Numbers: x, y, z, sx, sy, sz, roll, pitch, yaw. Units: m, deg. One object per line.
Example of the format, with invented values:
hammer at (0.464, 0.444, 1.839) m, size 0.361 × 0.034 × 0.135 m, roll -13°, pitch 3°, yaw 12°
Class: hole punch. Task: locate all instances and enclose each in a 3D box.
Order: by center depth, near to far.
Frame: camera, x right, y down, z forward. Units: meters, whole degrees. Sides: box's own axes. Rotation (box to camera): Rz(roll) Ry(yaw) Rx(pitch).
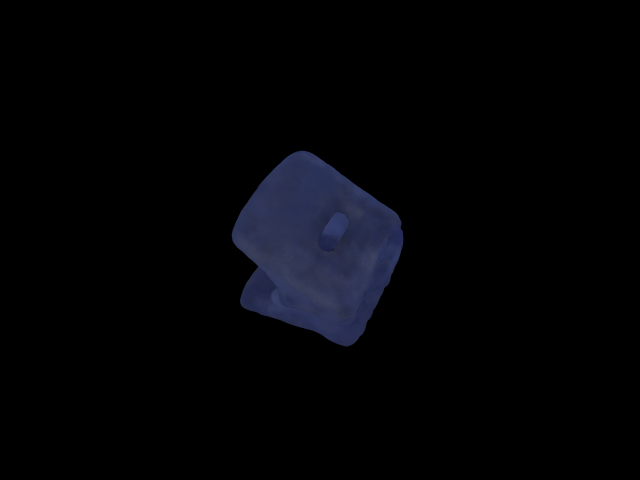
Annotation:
hole punch at (0.004, 0.001, 0.400) m, size 0.101 × 0.091 × 0.109 m, roll 17°, pitch 48°, yaw 17°
